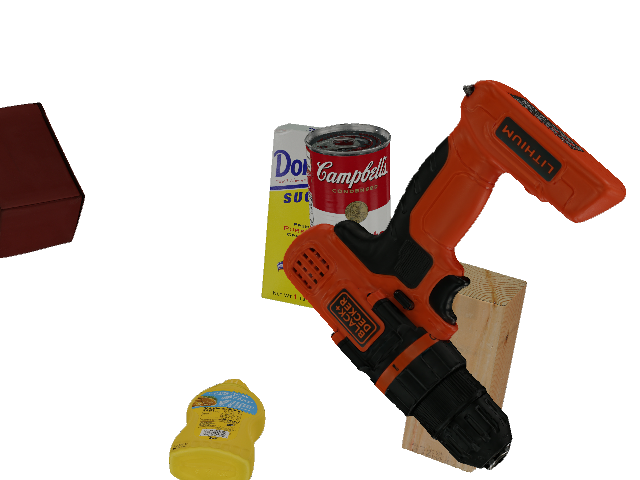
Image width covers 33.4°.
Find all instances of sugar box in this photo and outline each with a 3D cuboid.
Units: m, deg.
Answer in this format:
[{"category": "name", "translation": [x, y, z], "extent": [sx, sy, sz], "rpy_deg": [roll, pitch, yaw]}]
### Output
[{"category": "sugar box", "translation": [-0.005, -0.023, 1.062], "extent": [0.093, 0.176, 0.048], "rpy_deg": [9, 16, 20]}]

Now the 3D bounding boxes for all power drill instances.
[{"category": "power drill", "translation": [0.087, 0.016, 0.627], "extent": [0.184, 0.188, 0.057], "rpy_deg": [46, 19, 17]}]

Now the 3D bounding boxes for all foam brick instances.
[{"category": "foam brick", "translation": [-0.187, -0.037, 0.660], "extent": [0.051, 0.078, 0.053], "rpy_deg": [-15, -28, -31]}]

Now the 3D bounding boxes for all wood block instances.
[{"category": "wood block", "translation": [0.162, 0.141, 1.205], "extent": [0.090, 0.206, 0.090], "rpy_deg": [16, 22, 23]}]

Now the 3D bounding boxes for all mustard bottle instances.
[{"category": "mustard bottle", "translation": [-0.117, 0.223, 1.295], "extent": [0.096, 0.058, 0.191], "rpy_deg": [4, 23, 5]}]

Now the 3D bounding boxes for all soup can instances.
[{"category": "soup can", "translation": [0.023, -0.035, 0.859], "extent": [0.068, 0.102, 0.068], "rpy_deg": [-2, 24, 1]}]
